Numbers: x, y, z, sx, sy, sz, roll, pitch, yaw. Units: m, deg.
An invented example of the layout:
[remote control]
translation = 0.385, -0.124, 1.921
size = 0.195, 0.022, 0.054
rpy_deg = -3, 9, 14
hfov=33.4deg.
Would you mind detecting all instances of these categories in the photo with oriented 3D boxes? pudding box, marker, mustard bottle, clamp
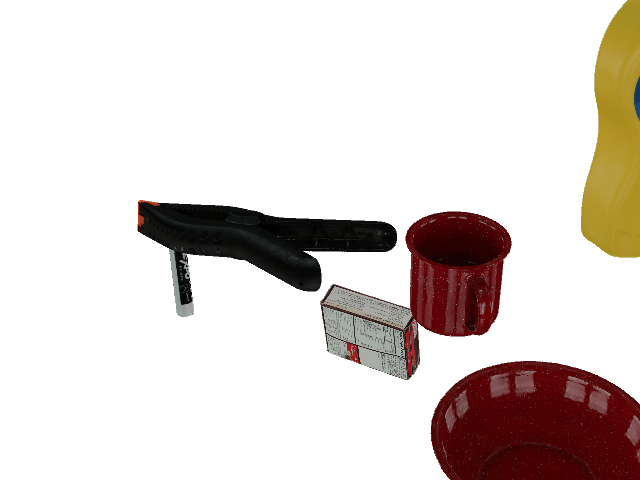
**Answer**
[pudding box]
translation = 0.059, 0.107, 1.248
size = 0.114, 0.090, 0.039
rpy_deg = 16, 47, 23
[marker]
translation = -0.148, 0.024, 1.117
size = 0.020, 0.121, 0.020
rpy_deg = -2, 27, 1
[mustard bottle]
translation = 0.205, -0.088, 0.621
size = 0.096, 0.192, 0.058
rpy_deg = -12, 29, -16
[clamp]
translation = -0.059, -0.002, 0.842
size = 0.210, 0.036, 0.164
rpy_deg = 8, 13, 16

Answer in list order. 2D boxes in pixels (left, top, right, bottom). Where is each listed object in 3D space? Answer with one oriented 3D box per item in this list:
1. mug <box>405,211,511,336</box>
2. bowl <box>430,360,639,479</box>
[mug]
translation = 0.126, 0.038, 0.951
size = 0.093, 0.081, 0.117
rpy_deg = -11, 35, -14
[bowl]
translation = 0.159, 0.159, 0.767
size = 0.162, 0.055, 0.162
rpy_deg = -1, 35, 1
